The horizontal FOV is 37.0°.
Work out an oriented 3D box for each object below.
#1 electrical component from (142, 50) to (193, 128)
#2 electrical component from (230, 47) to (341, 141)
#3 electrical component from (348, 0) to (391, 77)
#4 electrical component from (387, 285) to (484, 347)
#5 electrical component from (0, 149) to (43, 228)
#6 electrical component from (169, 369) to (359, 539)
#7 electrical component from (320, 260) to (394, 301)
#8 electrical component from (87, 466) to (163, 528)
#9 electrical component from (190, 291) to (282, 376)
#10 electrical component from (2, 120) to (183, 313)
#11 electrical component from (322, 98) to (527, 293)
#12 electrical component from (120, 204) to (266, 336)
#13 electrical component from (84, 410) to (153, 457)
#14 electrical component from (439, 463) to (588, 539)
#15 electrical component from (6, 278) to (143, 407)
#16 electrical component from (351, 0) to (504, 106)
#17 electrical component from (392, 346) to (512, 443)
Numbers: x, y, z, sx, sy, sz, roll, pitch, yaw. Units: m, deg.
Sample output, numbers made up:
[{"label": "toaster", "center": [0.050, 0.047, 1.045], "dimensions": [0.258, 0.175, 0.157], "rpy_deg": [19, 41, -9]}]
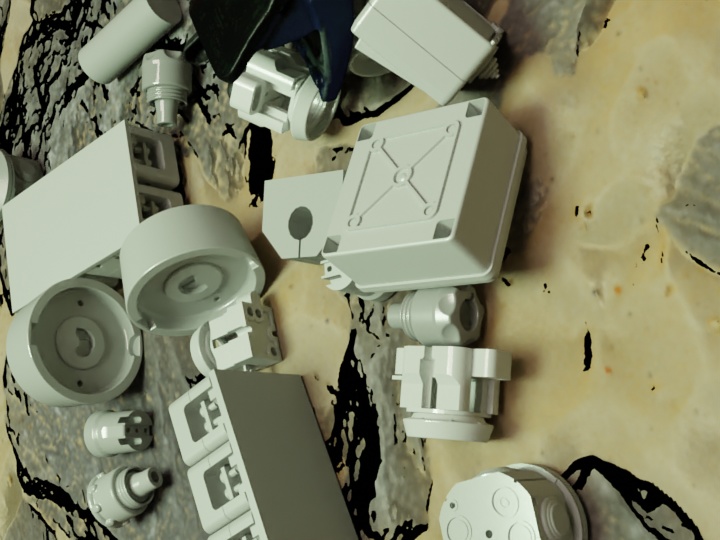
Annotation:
[{"label": "electrical component", "center": [-0.165, -0.154, 0.922], "dimensions": [0.043, 0.043, 0.062], "rpy_deg": [-8, 79, 40]}, {"label": "electrical component", "center": [-0.051, -0.131, 0.803], "dimensions": [0.057, 0.078, 0.058], "rpy_deg": [26, 120, 16]}, {"label": "electrical component", "center": [0.018, -0.191, 0.769], "dimensions": [0.079, 0.044, 0.077], "rpy_deg": [-28, 66, 37]}, {"label": "electrical component", "center": [0.047, 0.030, 0.711], "dimensions": [0.062, 0.043, 0.043], "rpy_deg": [-3, 81, 41]}, {"label": "electrical component", "center": [-0.353, -0.078, 1.064], "dimensions": [0.080, 0.051, 0.080], "rpy_deg": [-8, 78, 40]}, {"label": "electrical component", "center": [-0.069, 0.152, 0.760], "dimensions": [0.062, 0.089, 0.150], "rpy_deg": [-37, 61, 30]}, {"label": "electrical component", "center": [0.000, 0.000, 0.754], "dimensions": [0.040, 0.046, 0.040], "rpy_deg": [-8, 77, 40]}, {"label": "electrical component", "center": [-0.191, 0.182, 0.891], "dimensions": [0.062, 0.048, 0.048], "rpy_deg": [-30, 65, 26]}, {"label": "electrical component", "center": [-0.097, 0.056, 0.829], "dimensions": [0.055, 0.048, 0.066], "rpy_deg": [-24, 68, 28]}, {"label": "electrical component", "center": [-0.235, -0.039, 0.951], "dimensions": [0.186, 0.060, 0.105], "rpy_deg": [-26, 67, 35]}, {"label": "electrical component", "center": [0.042, -0.046, 0.696], "dimensions": [0.109, 0.056, 0.108], "rpy_deg": [-7, 57, 40]}, {"label": "electrical component", "center": [-0.133, -0.005, 0.832], "dimensions": [0.108, 0.108, 0.060], "rpy_deg": [-43, 52, 27]}, {"label": "electrical component", "center": [-0.204, 0.138, 0.912], "dimensions": [0.046, 0.040, 0.040], "rpy_deg": [-10, 76, 33]}, {"label": "electrical component", "center": [0.091, 0.157, 0.648], "dimensions": [0.080, 0.051, 0.080], "rpy_deg": [-8, 78, 40]}, {"label": "electrical component", "center": [-0.248, 0.066, 0.919], "dimensions": [0.060, 0.108, 0.108], "rpy_deg": [-20, 70, 43]}, {"label": "electrical component", "center": [0.048, -0.151, 0.710], "dimensions": [0.096, 0.061, 0.061], "rpy_deg": [39, 114, -3]}, {"label": "electrical component", "center": [0.057, 0.080, 0.686], "dimensions": [0.078, 0.058, 0.057], "rpy_deg": [-3, 79, 40]}]
